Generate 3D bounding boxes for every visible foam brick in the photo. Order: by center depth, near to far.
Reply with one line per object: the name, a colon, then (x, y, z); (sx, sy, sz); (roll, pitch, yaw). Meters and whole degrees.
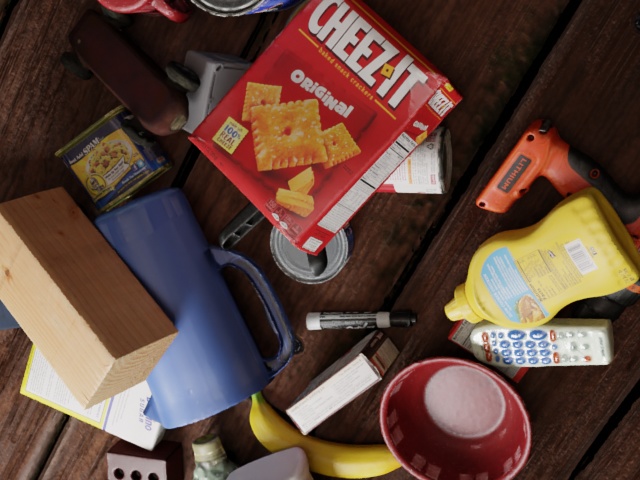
foam brick: (-0.206, 0.267, 1.255); (0.078, 0.051, 0.053); (3, 104, 16)

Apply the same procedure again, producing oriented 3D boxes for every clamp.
clamp: (-0.038, -0.052, 1.103); (0.120, 0.039, 0.171); (8, 79, 13)

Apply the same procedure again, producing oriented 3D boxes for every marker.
marker: (0.045, 0.086, 1.152); (0.121, 0.020, 0.020); (-3, 103, 17)

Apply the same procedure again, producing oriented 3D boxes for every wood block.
wood block: (-0.252, 0.056, 1.087); (0.206, 0.090, 0.091); (49, 128, 15)

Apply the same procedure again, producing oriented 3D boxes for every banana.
banana: (-0.001, 0.228, 1.191); (0.198, 0.037, 0.070); (22, 111, 10)

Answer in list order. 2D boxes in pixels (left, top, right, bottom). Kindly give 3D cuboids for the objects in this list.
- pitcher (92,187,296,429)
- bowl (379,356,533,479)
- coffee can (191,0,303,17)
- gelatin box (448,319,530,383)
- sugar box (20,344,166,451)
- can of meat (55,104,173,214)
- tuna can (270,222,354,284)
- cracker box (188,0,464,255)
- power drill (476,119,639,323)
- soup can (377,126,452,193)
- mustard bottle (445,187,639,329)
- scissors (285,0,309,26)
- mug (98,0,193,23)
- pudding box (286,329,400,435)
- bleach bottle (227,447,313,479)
pitcher: (-0.144, 0.066, 1.152); (0.145, 0.149, 0.243); (-17, 96, 55)
bowl: (0.146, 0.183, 1.120); (0.162, 0.055, 0.162); (7, 114, 17)
coffee can: (-0.066, -0.270, 1.030); (0.103, 0.140, 0.103); (4, 105, 15)
gelatin box: (0.189, 0.093, 1.105); (0.089, 0.030, 0.073); (33, 112, 6)
sugar box: (-0.256, 0.168, 1.249); (0.176, 0.048, 0.093); (22, 109, 6)
can of meat: (-0.224, -0.089, 1.168); (0.102, 0.057, 0.084); (-32, 95, 21)
tuna can: (-0.007, 0.001, 1.138); (0.086, 0.033, 0.086); (4, 105, 15)
cracker box: (0.003, -0.119, 1.026); (0.214, 0.072, 0.164); (-47, 70, 9)
power drill: (0.251, -0.016, 1.046); (0.187, 0.057, 0.185); (34, 113, 4)
soup can: (0.078, -0.081, 1.074); (0.102, 0.068, 0.068); (2, 104, 15)
mustard bottle: (0.201, 0.032, 1.019); (0.192, 0.058, 0.096); (-30, 98, 31)
scissors: (-0.020, -0.147, 1.092); (0.096, 0.016, 0.202); (21, 97, 11)
mug: (-0.179, -0.267, 1.096); (0.093, 0.081, 0.117); (-42, 89, 21)
pudding box: (0.025, 0.150, 1.136); (0.114, 0.090, 0.039); (-42, 89, 21)
bleach bottle: (-0.012, 0.356, 1.197); (0.103, 0.068, 0.251); (-22, 112, 11)
